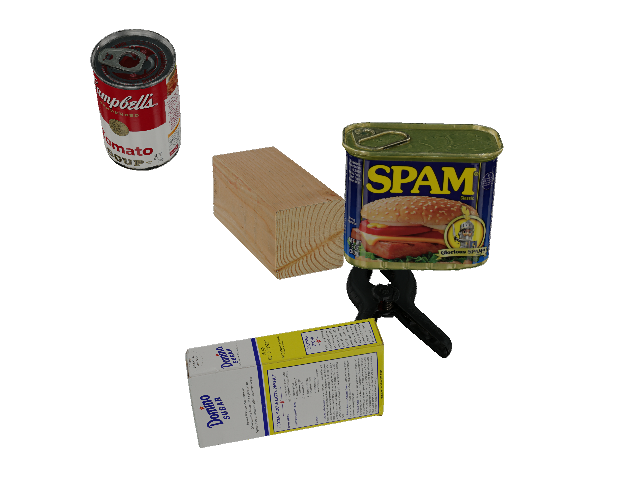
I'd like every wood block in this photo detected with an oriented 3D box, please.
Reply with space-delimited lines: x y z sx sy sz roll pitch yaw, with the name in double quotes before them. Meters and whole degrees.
"wood block" -0.055 -0.039 1.322 0.090 0.090 0.206 -10 26 -24

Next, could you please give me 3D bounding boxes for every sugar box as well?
"sugar box" -0.031 0.129 0.973 0.176 0.093 0.048 -7 36 -5

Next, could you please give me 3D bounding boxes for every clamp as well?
"clamp" 0.082 0.072 1.188 0.120 0.171 0.039 5 -43 -3

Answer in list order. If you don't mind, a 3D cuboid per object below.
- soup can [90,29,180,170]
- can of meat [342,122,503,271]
"soup can" -0.152 -0.116 0.891 0.068 0.068 0.102 0 -37 -4
"can of meat" 0.064 -0.028 0.699 0.102 0.084 0.057 1 25 1
